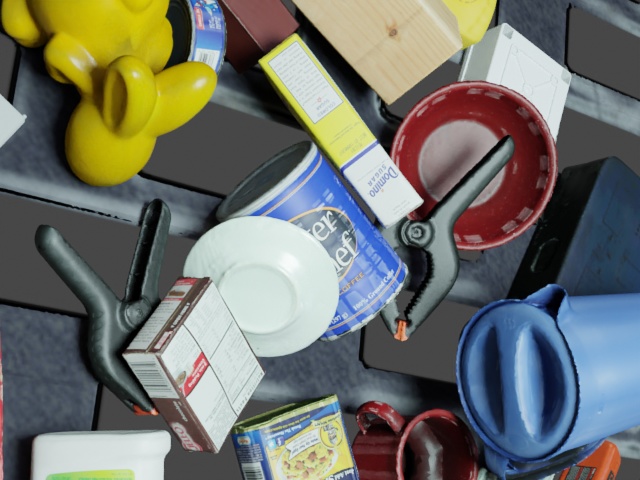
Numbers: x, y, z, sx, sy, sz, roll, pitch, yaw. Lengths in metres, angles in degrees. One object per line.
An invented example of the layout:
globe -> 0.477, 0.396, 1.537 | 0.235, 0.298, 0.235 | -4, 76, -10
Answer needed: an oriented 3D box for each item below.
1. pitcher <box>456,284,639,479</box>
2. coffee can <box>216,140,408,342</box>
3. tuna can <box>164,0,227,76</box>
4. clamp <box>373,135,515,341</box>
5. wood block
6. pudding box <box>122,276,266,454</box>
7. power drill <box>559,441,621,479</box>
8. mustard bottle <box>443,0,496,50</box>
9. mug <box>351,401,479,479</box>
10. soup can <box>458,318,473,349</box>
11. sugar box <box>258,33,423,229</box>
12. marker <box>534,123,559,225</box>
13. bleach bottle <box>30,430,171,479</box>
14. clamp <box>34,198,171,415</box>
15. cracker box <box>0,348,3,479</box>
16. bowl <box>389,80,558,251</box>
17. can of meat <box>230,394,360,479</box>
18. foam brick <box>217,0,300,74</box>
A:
pitcher -> 0.243, 0.117, 0.931 | 0.242, 0.149, 0.145 | -4, 70, -37
coffee can -> -0.006, 0.001, 0.909 | 0.140, 0.103, 0.102 | 52, 58, -16
tuna can -> -0.112, -0.163, 0.875 | 0.033, 0.086, 0.086 | 0, 82, -37
clamp -> 0.097, -0.012, 0.987 | 0.164, 0.036, 0.210 | 1, 93, -2
wood block -> 0.027, -0.235, 0.962 | 0.206, 0.091, 0.090 | 45, 22, -20
pudding box -> -0.096, 0.098, 0.843 | 0.090, 0.039, 0.113 | -58, 136, -41
power drill -> 0.328, 0.293, 1.118 | 0.187, 0.057, 0.184 | 45, 60, -20
mustard bottle -> 0.089, -0.272, 1.051 | 0.191, 0.058, 0.096 | 26, 69, -28
mug -> 0.073, 0.189, 0.944 | 0.117, 0.082, 0.093 | 51, 58, -17
soup can -> 0.191, 0.102, 1.028 | 0.068, 0.102, 0.068 | 6, 79, -34
sugar box -> 0.018, -0.090, 0.918 | 0.048, 0.093, 0.176 | -35, 90, 3
marker -> 0.238, -0.073, 1.143 | 0.020, 0.020, 0.121 | 24, 69, -29
bleach bottle -> -0.159, 0.266, 0.768 | 0.102, 0.068, 0.251 | -2, 83, 1
clamp -> -0.147, 0.050, 0.844 | 0.120, 0.039, 0.171 | -26, 105, -36
cracker box -> -0.301, 0.078, 0.711 | 0.163, 0.072, 0.214 | 1, 82, -34
bowl -> 0.143, -0.072, 1.030 | 0.162, 0.055, 0.162 | 0, 96, -4
can of meat -> -0.020, 0.183, 0.897 | 0.101, 0.058, 0.084 | -14, 88, -36
foam brick -> -0.067, -0.196, 0.933 | 0.078, 0.053, 0.051 | 51, 58, -17
